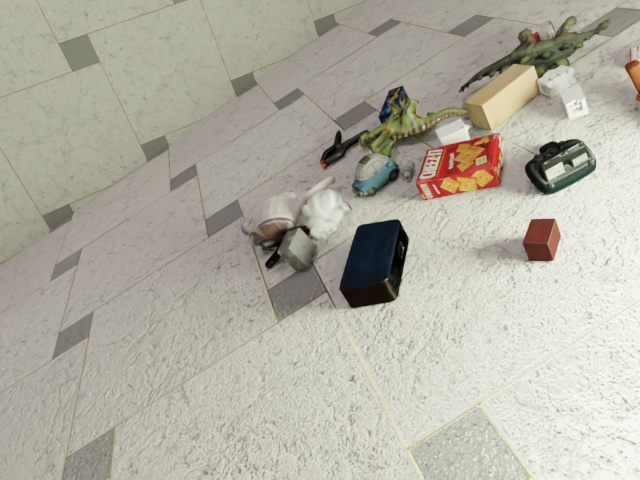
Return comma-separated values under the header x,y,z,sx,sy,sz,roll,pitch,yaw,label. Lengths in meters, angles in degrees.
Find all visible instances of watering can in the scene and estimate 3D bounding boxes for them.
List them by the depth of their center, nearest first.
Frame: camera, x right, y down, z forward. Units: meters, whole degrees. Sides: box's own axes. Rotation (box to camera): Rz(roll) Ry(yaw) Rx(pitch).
x,y,z,sx,sy,sz,roll,pitch,yaw,label
-0.106,-0.087,1.636,0.346,0.102,0.230,-24,34,15,watering can

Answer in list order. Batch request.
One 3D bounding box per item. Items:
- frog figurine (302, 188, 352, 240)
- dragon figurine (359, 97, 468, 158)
x,y,z,sx,sy,sz,roll,pitch,yaw,label
0.005,-0.076,1.518,0.138,0.120,0.162,15,41,27,frog figurine
0.269,-0.344,1.684,0.245,0.120,0.412,-54,31,-11,dragon figurine
